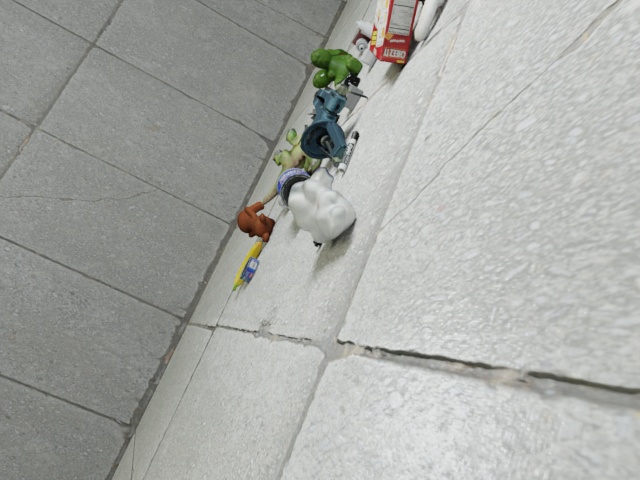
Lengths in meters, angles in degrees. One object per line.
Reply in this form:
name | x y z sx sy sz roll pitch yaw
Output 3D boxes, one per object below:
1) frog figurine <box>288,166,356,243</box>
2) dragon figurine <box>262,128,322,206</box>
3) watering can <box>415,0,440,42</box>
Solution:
frog figurine | 0.003 -0.049 0.973 0.163 0.123 0.134 -99 4 -55
dragon figurine | -0.063 -0.255 1.667 0.408 0.121 0.246 -60 21 8
watering can | 0.277 -0.607 1.073 0.230 0.104 0.340 -76 9 -48
